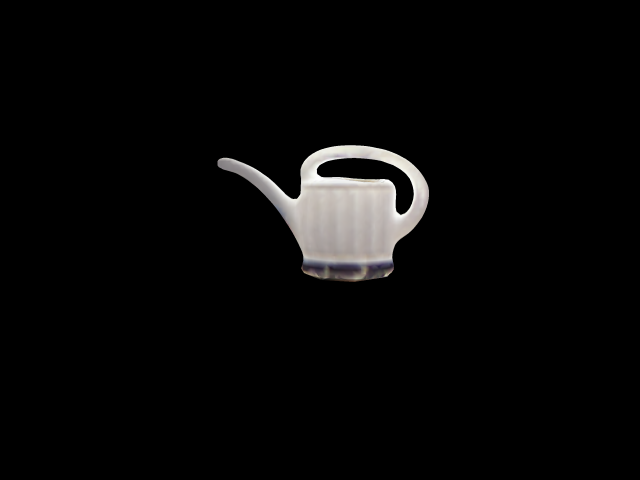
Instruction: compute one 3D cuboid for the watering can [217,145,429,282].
[{"bbox_3d":[0.003,-0.043,0.850,0.347,0.223,0.104,1,5,7],"label":"watering can"}]
